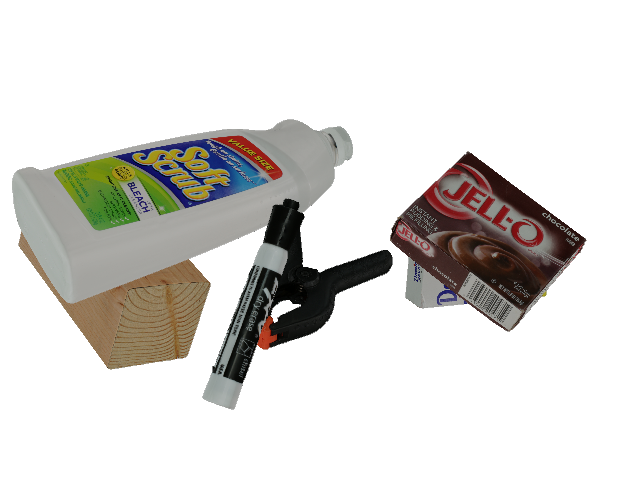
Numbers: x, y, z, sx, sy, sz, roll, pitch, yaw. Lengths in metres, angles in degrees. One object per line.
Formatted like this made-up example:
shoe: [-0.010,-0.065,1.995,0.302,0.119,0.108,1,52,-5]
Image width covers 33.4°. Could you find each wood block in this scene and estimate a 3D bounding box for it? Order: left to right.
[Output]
wood block: [-0.205,0.022,1.035,0.090,0.091,0.206,-4,35,-41]

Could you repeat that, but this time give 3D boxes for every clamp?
clamp: [-0.022,0.036,1.033,0.120,0.039,0.171,24,43,28]

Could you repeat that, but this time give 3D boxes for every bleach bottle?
bleach bottle: [-0.090,-0.041,0.793,0.250,0.103,0.068,-22,-33,-27]

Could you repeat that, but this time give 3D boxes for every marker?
marker: [-0.036,0.034,0.594,0.020,0.121,0.020,19,-9,3]

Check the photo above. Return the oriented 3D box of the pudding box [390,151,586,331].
pudding box: [0.121,-0.001,0.777,0.089,0.113,0.039,-42,-14,-32]

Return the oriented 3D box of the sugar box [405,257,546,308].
sugar box: [0.191,0.026,1.276,0.176,0.093,0.048,-6,20,-24]
